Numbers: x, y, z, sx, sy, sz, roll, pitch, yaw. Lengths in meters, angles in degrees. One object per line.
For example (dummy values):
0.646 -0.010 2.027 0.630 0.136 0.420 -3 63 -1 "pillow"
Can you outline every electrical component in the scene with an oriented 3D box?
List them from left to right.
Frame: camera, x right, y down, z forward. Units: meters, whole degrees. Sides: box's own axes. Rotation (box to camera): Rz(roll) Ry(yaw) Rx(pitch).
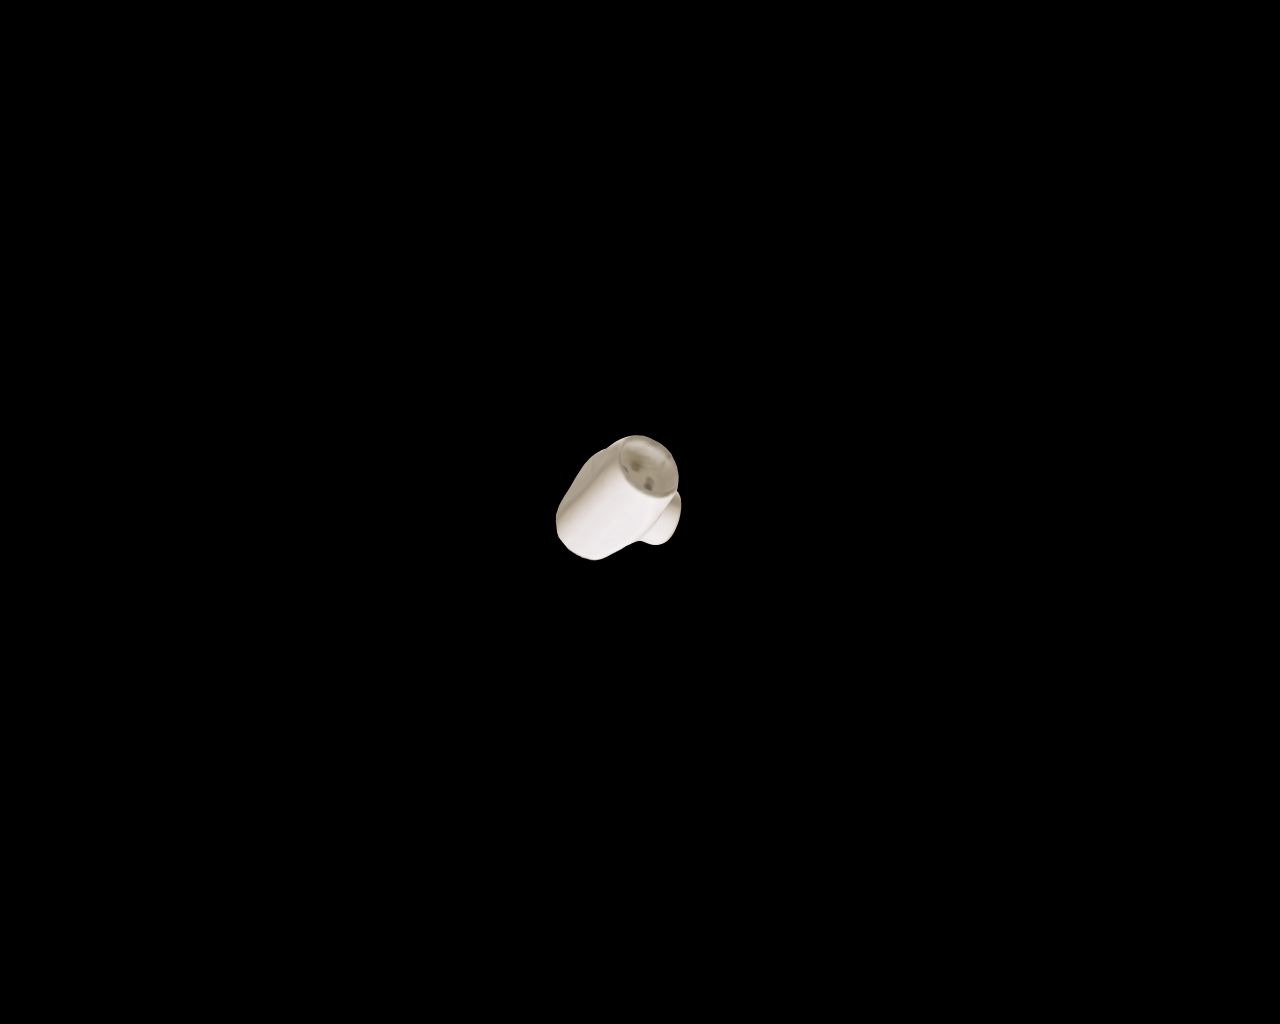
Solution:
0.001 -0.003 0.650 0.079 0.044 0.077 20 -40 -25 "electrical component"
